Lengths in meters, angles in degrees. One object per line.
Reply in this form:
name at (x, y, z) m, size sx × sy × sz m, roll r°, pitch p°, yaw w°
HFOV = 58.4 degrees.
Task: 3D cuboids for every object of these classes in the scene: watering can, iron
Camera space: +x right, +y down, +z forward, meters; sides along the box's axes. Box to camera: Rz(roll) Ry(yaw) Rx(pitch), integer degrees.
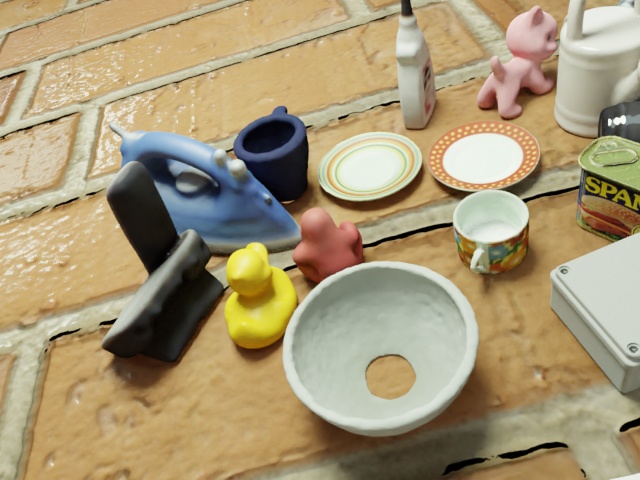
watering can at (0.325, -0.218, 0.638) m, size 0.101 × 0.194 × 0.172 m, roll -34°, pitch 46°, yaw -15°
iron at (-0.142, -0.071, 0.689) m, size 0.257 × 0.142 × 0.119 m, roll 13°, pitch 53°, yaw 28°

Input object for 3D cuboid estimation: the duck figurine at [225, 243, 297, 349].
duck figurine at (-0.069, 0.051, 0.586) m, size 0.077 × 0.086 × 0.104 m, roll -4°, pitch 46°, yaw 15°

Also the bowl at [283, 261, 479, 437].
bowl at (0.055, 0.103, 0.502) m, size 0.167 × 0.075 × 0.167 m, roll -9°, pitch 45°, yaw 10°

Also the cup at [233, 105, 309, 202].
cup at (-0.050, -0.105, 0.724) m, size 0.091 × 0.095 × 0.118 m, roll -4°, pitch 46°, yaw 15°

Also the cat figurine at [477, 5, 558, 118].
cat figurine at (0.259, -0.241, 0.738) m, size 0.128 × 0.118 × 0.067 m, roll -39°, pitch 48°, yaw -19°

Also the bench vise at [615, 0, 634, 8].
bench vise at (0.443, -0.343, 0.702) m, size 0.121 × 0.220 × 0.208 m, roll 16°, pitch 54°, yaw 30°

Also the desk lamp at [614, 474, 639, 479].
desk lamp at (0.177, 0.176, 0.292) m, size 0.203 × 0.214 × 0.117 m, roll -16°, pitch 44°, yaw 3°

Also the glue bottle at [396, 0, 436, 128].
glue bottle at (0.119, -0.234, 0.737) m, size 0.037 × 0.173 × 0.078 m, roll 4°, pitch 49°, yaw 22°

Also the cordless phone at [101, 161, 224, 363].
cordless phone at (-0.186, 0.024, 0.579) m, size 0.094 × 0.185 × 0.148 m, roll 6°, pitch 50°, yaw 24°

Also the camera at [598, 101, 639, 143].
camera at (0.372, -0.133, 0.608) m, size 0.136 × 0.101 × 0.143 m, roll -1°, pitch 47°, yaw 18°

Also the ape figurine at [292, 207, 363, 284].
ape figurine at (0.006, 0.002, 0.604) m, size 0.078 × 0.092 × 0.076 m, roll -17°, pitch 44°, yaw 3°
